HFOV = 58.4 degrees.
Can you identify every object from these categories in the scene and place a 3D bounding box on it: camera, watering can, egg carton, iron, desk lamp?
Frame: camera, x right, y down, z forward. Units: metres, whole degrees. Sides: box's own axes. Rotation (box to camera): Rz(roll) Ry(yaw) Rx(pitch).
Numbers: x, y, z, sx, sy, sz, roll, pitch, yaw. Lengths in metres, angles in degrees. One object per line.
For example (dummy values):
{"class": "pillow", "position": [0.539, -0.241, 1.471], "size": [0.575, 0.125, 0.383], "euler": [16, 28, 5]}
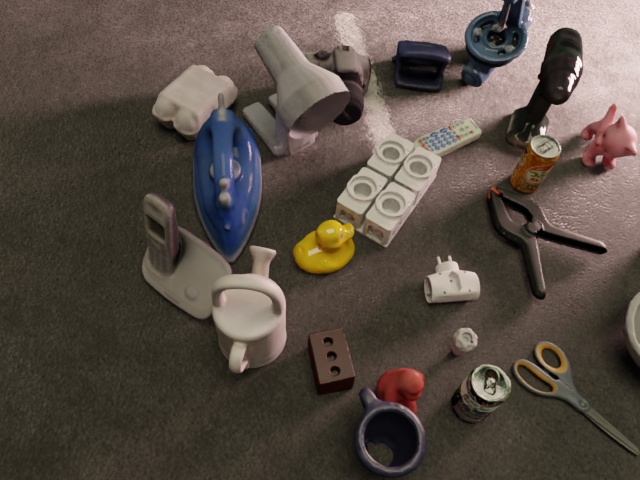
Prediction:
{"class": "camera", "position": [0.029, -0.292, 1.080], "size": [0.143, 0.101, 0.137], "euler": [-1, 59, -5]}
{"class": "watering can", "position": [-0.097, 0.090, 0.783], "size": [0.101, 0.194, 0.172], "euler": [-9, 60, -9]}
{"class": "egg carton", "position": [-0.227, -0.255, 1.056], "size": [0.107, 0.069, 0.150], "euler": [29, 61, 13]}
{"class": "iron", "position": [-0.152, -0.106, 0.929], "size": [0.118, 0.141, 0.258], "euler": [-4, 59, -7]}
{"class": "desk lamp", "position": [-0.050, -0.240, 0.975], "size": [0.118, 0.213, 0.203], "euler": [-30, 65, -20]}

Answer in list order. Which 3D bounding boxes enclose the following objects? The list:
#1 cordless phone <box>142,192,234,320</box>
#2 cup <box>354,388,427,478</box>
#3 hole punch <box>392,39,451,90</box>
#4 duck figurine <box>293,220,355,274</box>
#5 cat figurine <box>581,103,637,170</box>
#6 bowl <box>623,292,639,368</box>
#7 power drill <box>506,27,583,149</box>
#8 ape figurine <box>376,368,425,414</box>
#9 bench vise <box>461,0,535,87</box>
{"class": "cordless phone", "position": [-0.195, 0.021, 0.823], "size": [0.147, 0.185, 0.094], "euler": [31, 62, 14]}
{"class": "cup", "position": [0.079, 0.258, 0.752], "size": [0.092, 0.095, 0.117], "euler": [-22, 63, -17]}
{"class": "hole punch", "position": [0.201, -0.366, 1.143], "size": [0.108, 0.091, 0.101], "euler": [7, 58, 0]}
{"class": "duck figurine", "position": [0.008, 0.003, 0.907], "size": [0.105, 0.086, 0.077], "euler": [-16, 61, -13]}
{"class": "cat figurine", "position": [0.535, -0.191, 1.047], "size": [0.067, 0.118, 0.128], "euler": [10, 59, 2]}
{"class": "bowl", "position": [0.529, 0.155, 0.861], "size": [0.167, 0.075, 0.167], "euler": [2, 59, -3]}
{"class": "power drill", "position": [0.408, -0.262, 1.027], "size": [0.075, 0.208, 0.230], "euler": [19, 59, 8]}
{"class": "ape figurine", "position": [0.117, 0.206, 0.789], "size": [0.078, 0.092, 0.076], "euler": [-34, 66, -22]}
{"class": "bench vise", "position": [0.358, -0.435, 1.122], "size": [0.121, 0.220, 0.207], "euler": [20, 59, 8]}
